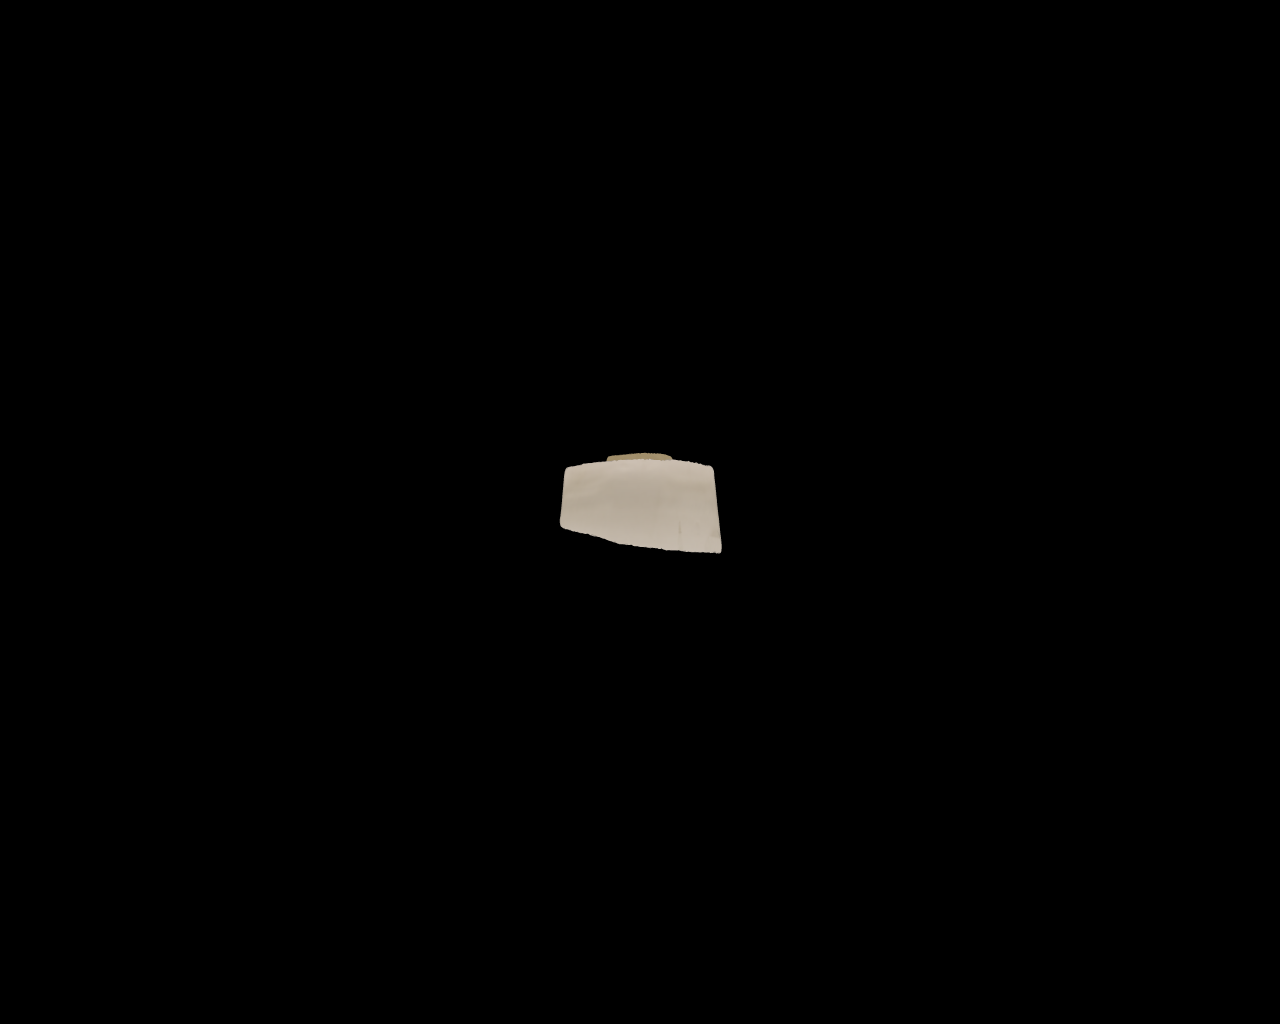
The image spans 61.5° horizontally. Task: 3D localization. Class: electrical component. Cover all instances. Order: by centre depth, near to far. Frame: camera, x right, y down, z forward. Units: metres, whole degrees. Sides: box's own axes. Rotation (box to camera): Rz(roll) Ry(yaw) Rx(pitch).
[{"bbox_3d":[0.001,-0.003,0.650,0.099,0.064,0.099,0,-5,0],"label":"electrical component"}]
